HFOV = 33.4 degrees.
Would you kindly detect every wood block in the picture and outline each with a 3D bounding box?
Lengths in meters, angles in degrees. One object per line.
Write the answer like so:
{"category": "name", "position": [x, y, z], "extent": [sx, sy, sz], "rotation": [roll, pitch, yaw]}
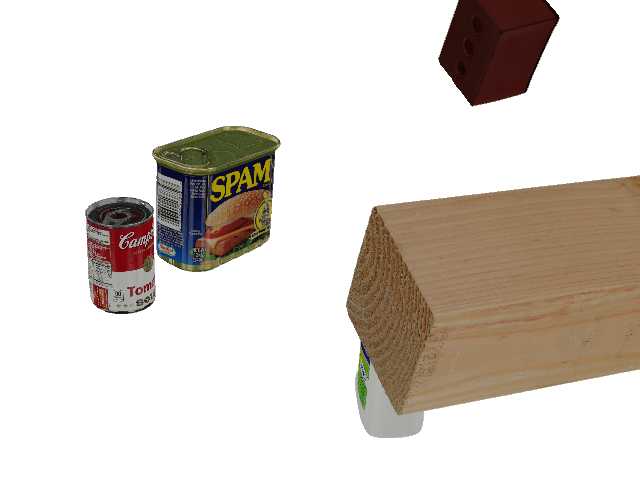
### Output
{"category": "wood block", "position": [0.132, 0.029, 0.645], "extent": [0.205, 0.090, 0.091], "rotation": [-7, 46, -21]}

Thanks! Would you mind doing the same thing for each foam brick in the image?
{"category": "foam brick", "position": [0.127, -0.145, 0.770], "extent": [0.051, 0.053, 0.078], "rotation": [-19, -31, -22]}

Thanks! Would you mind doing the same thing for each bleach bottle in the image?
{"category": "bleach bottle", "position": [0.069, 0.071, 1.026], "extent": [0.068, 0.251, 0.102], "rotation": [-3, 37, -2]}

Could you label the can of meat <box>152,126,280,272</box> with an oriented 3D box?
{"category": "can of meat", "position": [-0.079, -0.032, 0.808], "extent": [0.058, 0.084, 0.101], "rotation": [21, 29, 31]}

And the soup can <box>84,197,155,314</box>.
{"category": "soup can", "position": [-0.204, 0.016, 1.091], "extent": [0.068, 0.102, 0.068], "rotation": [2, 26, -1]}
